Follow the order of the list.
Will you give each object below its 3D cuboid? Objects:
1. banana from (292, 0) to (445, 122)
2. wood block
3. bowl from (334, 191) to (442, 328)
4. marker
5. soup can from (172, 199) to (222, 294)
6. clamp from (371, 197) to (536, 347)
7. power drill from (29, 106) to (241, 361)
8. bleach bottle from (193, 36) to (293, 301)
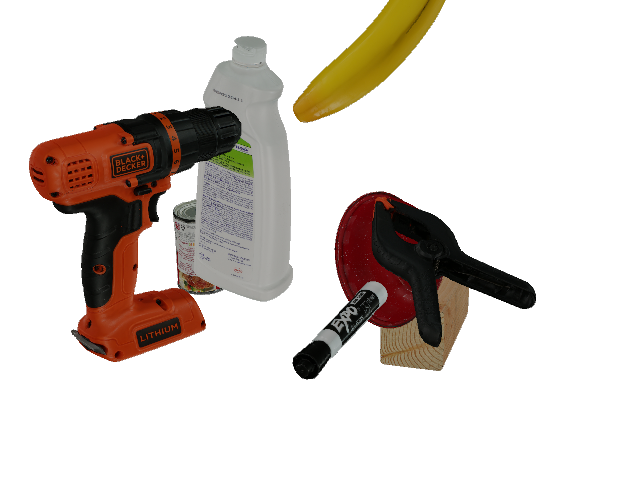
[{"bbox_3d":[0.050,-0.162,0.800,0.070,0.197,0.037,4,-35,46],"label":"banana"},{"bbox_3d":[0.156,0.103,1.558,0.091,0.090,0.205,5,20,16],"label":"wood block"},{"bbox_3d":[0.093,0.019,1.228,0.161,0.162,0.055,0,-8,-42],"label":"bowl"},{"bbox_3d":[0.014,0.059,0.710,0.020,0.020,0.121,0,21,27],"label":"marker"},{"bbox_3d":[-0.148,0.007,1.329,0.068,0.102,0.068,-1,25,0],"label":"soup can"},{"bbox_3d":[0.109,0.020,0.955,0.120,0.039,0.171,-7,47,-27],"label":"clamp"},{"bbox_3d":[-0.138,-0.009,0.859,0.184,0.188,0.057,-18,25,-36],"label":"power drill"},{"bbox_3d":[-0.068,-0.070,1.024,0.103,0.251,0.068,19,33,21],"label":"bleach bottle"}]
